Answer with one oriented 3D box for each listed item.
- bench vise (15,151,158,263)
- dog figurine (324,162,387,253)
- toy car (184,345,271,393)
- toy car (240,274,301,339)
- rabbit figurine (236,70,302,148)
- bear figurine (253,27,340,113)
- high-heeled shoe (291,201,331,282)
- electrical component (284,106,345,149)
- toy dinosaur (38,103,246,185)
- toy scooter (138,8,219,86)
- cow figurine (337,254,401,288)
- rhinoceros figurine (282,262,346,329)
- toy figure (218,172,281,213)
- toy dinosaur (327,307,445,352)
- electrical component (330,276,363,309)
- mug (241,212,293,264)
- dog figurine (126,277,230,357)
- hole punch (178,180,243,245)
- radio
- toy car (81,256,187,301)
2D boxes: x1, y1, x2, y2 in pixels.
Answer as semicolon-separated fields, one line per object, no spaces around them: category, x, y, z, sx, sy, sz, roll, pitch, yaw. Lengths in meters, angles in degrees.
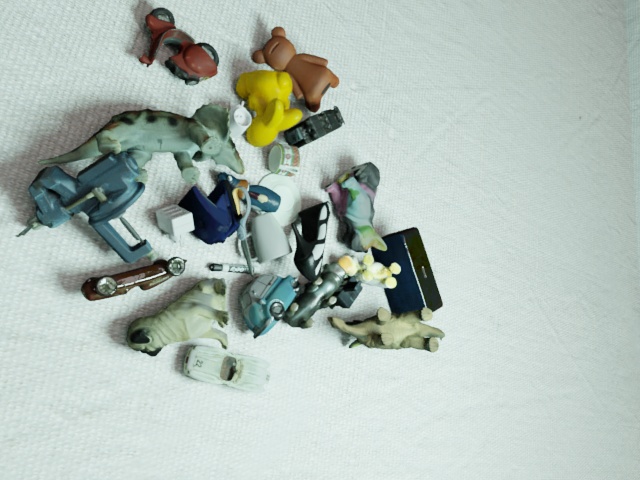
bench vise;-0.394;-0.040;0.972;0.224;0.129;0.240;-37;120;-6
dog figurine;0.113;-0.073;1.402;0.191;0.109;0.219;-39;110;-39
toy car;-0.189;0.271;1.128;0.201;0.056;0.073;23;68;-32
toy car;-0.119;0.128;1.185;0.103;0.109;0.162;39;50;-6
rabbit figurine;-0.116;-0.299;1.254;0.122;0.163;0.173;15;90;-47
bear figurine;-0.060;-0.426;1.345;0.196;0.132;0.120;37;94;6
high-heeled shoe;-0.003;-0.004;1.281;0.145;0.086;0.249;67;28;-10
electrical component;-0.021;-0.272;1.327;0.134;0.115;0.058;-34;100;-39
toy dinosaur;-0.330;-0.204;1.073;0.405;0.131;0.192;2;36;-25
toy scooter;-0.312;-0.396;1.153;0.183;0.075;0.135;39;60;-22
cow figurine;0.113;0.079;1.388;0.167;0.098;0.068;17;75;-14
rhinoceros figurine;-0.007;0.131;1.264;0.073;0.112;0.190;43;70;-2
toy figure;-0.163;-0.107;1.214;0.154;0.064;0.058;21;65;-22
toy dinosaur;0.195;0.227;1.342;0.471;0.199;0.105;15;72;-35
electrical component;0.068;0.126;1.315;0.047;0.119;0.075;50;53;-19
mug;-0.129;-0.003;1.223;0.110;0.081;0.107;-18;86;-10
dog figurine;-0.281;0.142;1.071;0.191;0.172;0.121;0;118;-13
hole punch;-0.232;-0.053;1.116;0.092;0.142;0.116;-11;75;-40
radio;0.229;0.090;1.439;0.073;0.131;0.229;-20;93;-39
toy car;-0.349;0.074;1.024;0.202;0.089;0.053;-15;91;-40
